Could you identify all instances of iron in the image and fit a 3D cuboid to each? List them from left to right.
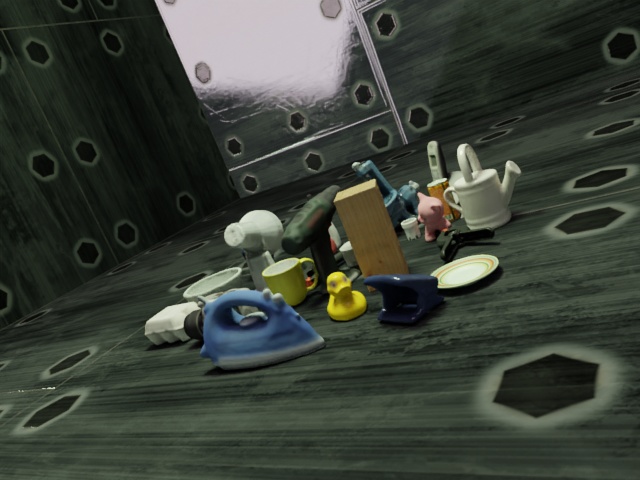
[{"bbox_3d":[-0.120,0.150,1.065,0.257,0.141,0.119,-14,15,32],"label":"iron"}]

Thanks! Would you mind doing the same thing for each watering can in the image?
[{"bbox_3d":[0.360,-0.126,1.283,0.172,0.194,0.101,-19,13,14],"label":"watering can"}]

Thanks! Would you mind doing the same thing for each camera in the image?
[{"bbox_3d":[-0.232,0.167,1.285,0.136,0.101,0.143,-15,14,30],"label":"camera"}]

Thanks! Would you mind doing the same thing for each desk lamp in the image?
[{"bbox_3d":[-0.154,0.042,1.417,0.117,0.214,0.203,-18,13,18],"label":"desk lamp"}]

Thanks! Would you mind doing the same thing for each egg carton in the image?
[{"bbox_3d":[-0.353,0.205,1.406,0.150,0.069,0.107,-14,15,33],"label":"egg carton"}]

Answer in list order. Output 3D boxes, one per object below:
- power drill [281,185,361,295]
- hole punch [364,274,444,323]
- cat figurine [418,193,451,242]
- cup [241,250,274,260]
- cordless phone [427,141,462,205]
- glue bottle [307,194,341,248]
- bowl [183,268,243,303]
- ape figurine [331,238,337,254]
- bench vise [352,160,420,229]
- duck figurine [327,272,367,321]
[{"bbox_3d":[0.012,0.005,1.297,0.075,0.208,0.230,-12,16,39],"label":"power drill"},{"bbox_3d":[0.145,0.085,0.999,0.101,0.091,0.108,-31,15,-34],"label":"hole punch"},{"bbox_3d":[0.265,-0.065,1.365,0.067,0.118,0.128,-19,13,13],"label":"cat figurine"},{"bbox_3d":[-0.170,0.059,1.654,0.091,0.095,0.118,-21,12,7],"label":"cup"},{"bbox_3d":[0.347,-0.181,1.560,0.094,0.185,0.147,-26,13,-18],"label":"cordless phone"},{"bbox_3d":[-0.003,-0.050,1.640,0.078,0.173,0.037,-19,13,16],"label":"glue bottle"},{"bbox_3d":[-0.273,0.141,1.528,0.167,0.075,0.167,-21,12,5],"label":"bowl"},{"bbox_3d":[0.001,0.006,1.588,0.076,0.092,0.078,-21,12,6],"label":"ape figurine"},{"bbox_3d":[0.171,-0.127,1.556,0.121,0.220,0.208,-10,17,44],"label":"bench vise"},{"bbox_3d":[0.041,0.102,1.117,0.077,0.086,0.104,-25,13,-11],"label":"duck figurine"}]
